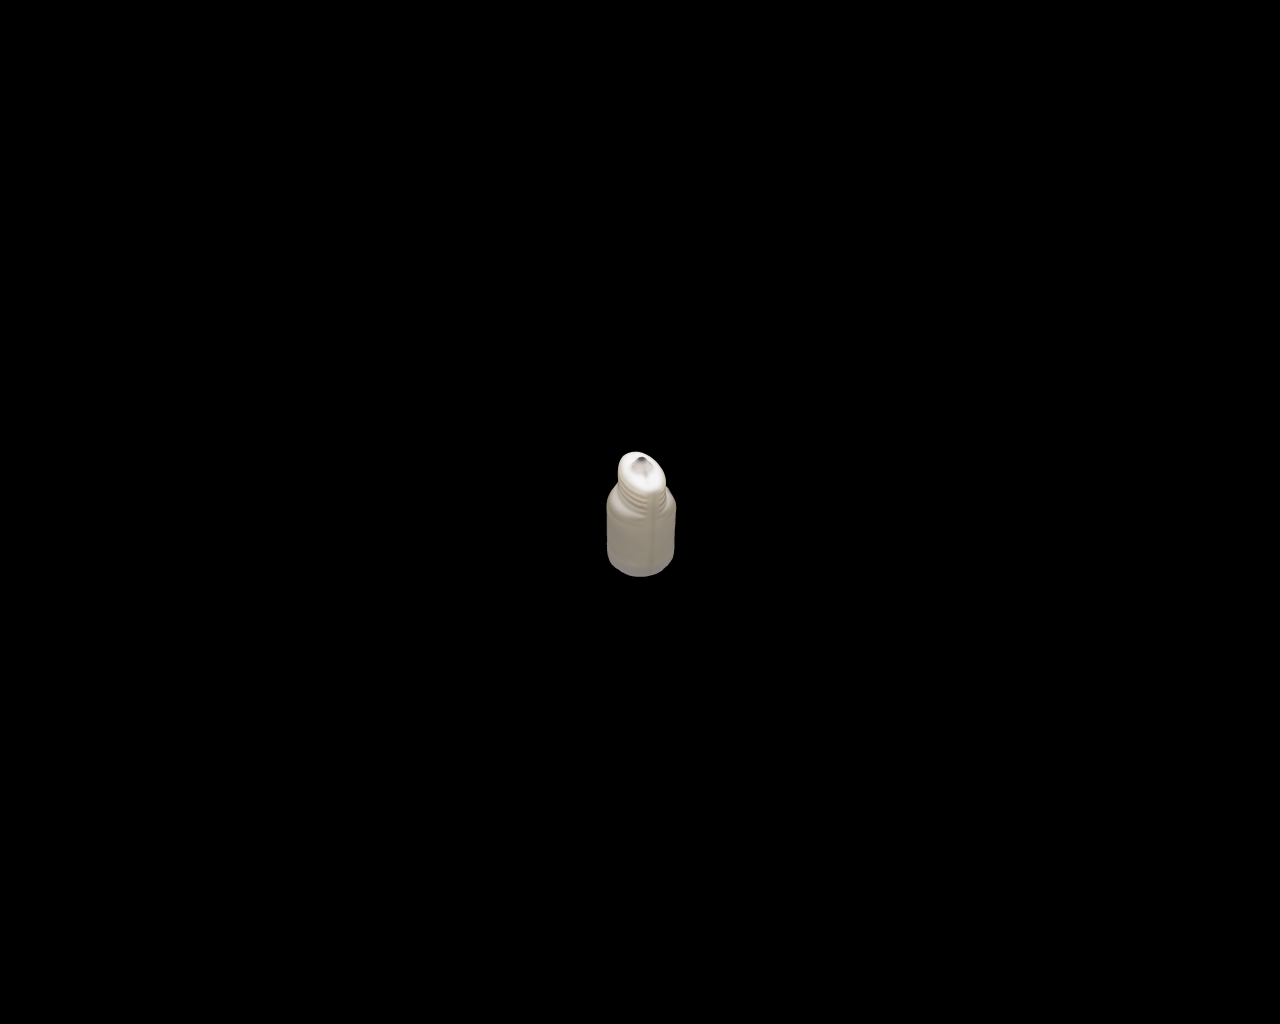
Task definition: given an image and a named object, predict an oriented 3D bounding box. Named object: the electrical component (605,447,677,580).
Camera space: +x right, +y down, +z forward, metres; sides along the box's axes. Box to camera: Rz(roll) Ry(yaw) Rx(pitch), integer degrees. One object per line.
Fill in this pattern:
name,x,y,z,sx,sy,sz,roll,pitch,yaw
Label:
electrical component,0.001,-0.003,0.650,0.043,0.080,0.043,0,42,0
